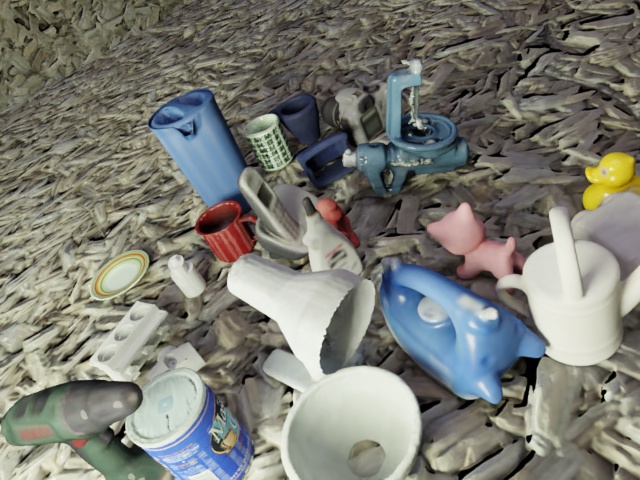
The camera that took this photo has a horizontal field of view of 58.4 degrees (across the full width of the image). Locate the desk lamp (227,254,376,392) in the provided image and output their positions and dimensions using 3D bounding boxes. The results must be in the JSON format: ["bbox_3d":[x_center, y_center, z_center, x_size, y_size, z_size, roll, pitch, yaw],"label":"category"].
[{"bbox_3d":[-0.018,0.110,0.721,0.202,0.214,0.118,13,52,39],"label":"desk lamp"}]

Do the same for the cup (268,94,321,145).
[{"bbox_3d":[-0.049,-0.254,1.253,0.117,0.095,0.092,-5,43,25],"label":"cup"}]

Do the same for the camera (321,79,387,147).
[{"bbox_3d":[0.074,-0.283,1.210,0.143,0.101,0.136,-43,41,-20],"label":"camera"}]

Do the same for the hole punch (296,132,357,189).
[{"bbox_3d":[0.006,-0.170,1.128,0.109,0.091,0.100,-30,38,-5],"label":"hole punch"}]

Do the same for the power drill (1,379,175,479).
[{"bbox_3d":[-0.269,0.246,0.714,0.229,0.209,0.075,-10,41,21],"label":"power drill"}]

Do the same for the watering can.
[{"bbox_3d":[0.288,0.042,0.640,0.172,0.194,0.100,-21,38,7],"label":"watering can"}]

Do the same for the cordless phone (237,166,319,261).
[{"bbox_3d":[-0.070,-0.069,0.979,0.094,0.185,0.147,-8,42,22],"label":"cordless phone"}]

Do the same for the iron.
[{"bbox_3d":[0.142,0.083,0.719,0.119,0.142,0.257,-40,40,-17],"label":"iron"}]

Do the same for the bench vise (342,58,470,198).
[{"bbox_3d":[0.134,-0.180,0.961,0.207,0.220,0.121,-28,38,-2],"label":"bench vise"}]

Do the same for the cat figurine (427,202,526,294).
[{"bbox_3d":[0.216,0.003,0.788,0.127,0.118,0.067,20,58,43],"label":"cat figurine"}]

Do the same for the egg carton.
[{"bbox_3d":[0.394,0.002,0.727,0.107,0.070,0.150,-30,38,-4],"label":"egg carton"}]

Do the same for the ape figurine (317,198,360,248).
[{"bbox_3d":[0.022,-0.030,0.958,0.076,0.092,0.078,-4,44,27],"label":"ape figurine"}]

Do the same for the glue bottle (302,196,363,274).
[{"bbox_3d":[0.008,0.003,0.862,0.078,0.173,0.037,-42,41,-19],"label":"glue bottle"}]

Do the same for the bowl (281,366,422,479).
[{"bbox_3d":[0.044,0.233,0.658,0.167,0.075,0.167,-16,39,14],"label":"bowl"}]

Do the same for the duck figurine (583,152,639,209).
[{"bbox_3d":[0.420,-0.083,0.796,0.104,0.086,0.077,1,46,30],"label":"duck figurine"}]
